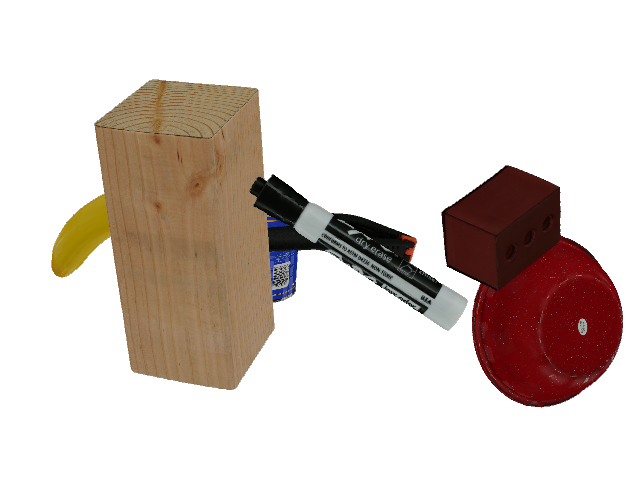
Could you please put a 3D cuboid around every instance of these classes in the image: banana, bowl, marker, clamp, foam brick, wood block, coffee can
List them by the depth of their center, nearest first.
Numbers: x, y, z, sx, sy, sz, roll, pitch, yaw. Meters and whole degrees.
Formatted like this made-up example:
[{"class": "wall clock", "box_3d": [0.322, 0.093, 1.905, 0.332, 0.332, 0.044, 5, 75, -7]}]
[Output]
[{"class": "marker", "box_3d": [0.018, 0.005, 0.530, 0.121, 0.020, 0.020, 33, 0, 1]}, {"class": "foam brick", "box_3d": [0.134, -0.010, 0.787, 0.078, 0.053, 0.051, -35, 42, -30]}, {"class": "wood block", "box_3d": [-0.095, -0.003, 0.790, 0.090, 0.206, 0.090, 8, 31, 18]}, {"class": "bowl", "box_3d": [0.220, 0.076, 0.971, 0.161, 0.162, 0.055, 0, 2, -24]}, {"class": "banana", "box_3d": [-0.187, -0.013, 0.991, 0.198, 0.069, 0.037, -14, 17, 28]}, {"class": "clamp", "box_3d": [0.006, -0.006, 1.194, 0.210, 0.036, 0.164, 14, 21, -5]}, {"class": "coffee can", "box_3d": [-0.081, 0.004, 1.516, 0.103, 0.140, 0.103, 3, 24, -2]}]
